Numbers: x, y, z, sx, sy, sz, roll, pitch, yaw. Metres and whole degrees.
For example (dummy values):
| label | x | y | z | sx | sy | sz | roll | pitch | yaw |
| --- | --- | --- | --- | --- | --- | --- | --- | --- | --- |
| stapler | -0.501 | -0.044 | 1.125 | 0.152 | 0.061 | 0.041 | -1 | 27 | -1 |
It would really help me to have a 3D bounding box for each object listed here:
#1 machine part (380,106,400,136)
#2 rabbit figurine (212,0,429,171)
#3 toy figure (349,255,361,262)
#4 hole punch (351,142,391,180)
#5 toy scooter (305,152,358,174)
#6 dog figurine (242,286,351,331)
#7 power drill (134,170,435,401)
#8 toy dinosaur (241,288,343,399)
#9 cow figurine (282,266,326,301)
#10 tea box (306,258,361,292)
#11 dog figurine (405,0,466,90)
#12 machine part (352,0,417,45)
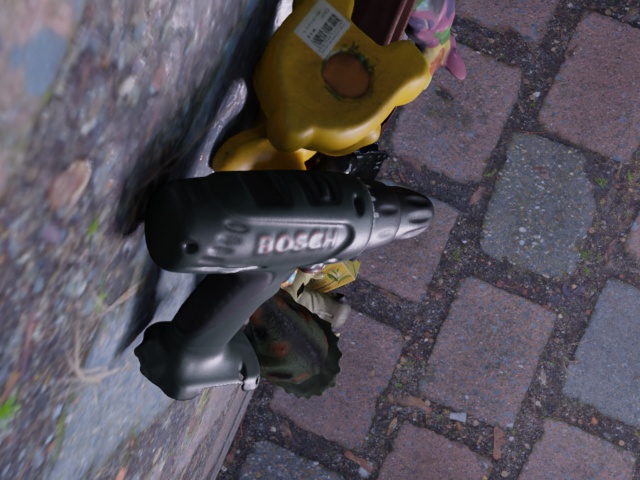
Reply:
| label | x | y | z | sx | sy | sz | roll | pitch | yaw |
| --- | --- | --- | --- | --- | --- | --- | --- | --- | --- |
| machine part | 0.104 | -0.273 | 1.008 | 0.179 | 0.056 | 0.179 | -48 | 157 | -28 |
| rabbit figurine | -0.011 | -0.100 | 0.452 | 0.162 | 0.122 | 0.173 | -63 | -164 | -9 |
| toy figure | -0.003 | -0.006 | 0.915 | 0.082 | 0.180 | 0.089 | 57 | -49 | 45 |
| hole punch | 0.052 | -0.145 | 1.018 | 0.142 | 0.092 | 0.115 | -6 | 136 | -44 |
| toy scooter | -0.026 | -0.078 | 0.597 | 0.135 | 0.075 | 0.184 | -43 | -157 | 18 |
| dog figurine | -0.050 | 0.157 | 1.057 | 0.121 | 0.191 | 0.172 | 98 | 18 | -80 |
| power drill | -0.035 | 0.034 | 0.415 | 0.232 | 0.086 | 0.207 | 4 | 138 | -44 |
| toy dinosaur | -0.051 | 0.117 | 0.645 | 0.404 | 0.192 | 0.131 | 108 | 4 | -78 |
| cow figurine | -0.062 | 0.078 | 0.953 | 0.127 | 0.085 | 0.195 | -39 | -174 | 21 |
| tea box | -0.012 | 0.060 | 1.130 | 0.170 | 0.098 | 0.068 | -27 | -159 | 31 |
| dog figurine | 0.188 | -0.371 | 0.925 | 0.191 | 0.109 | 0.219 | -64 | 138 | -63 |
| machine part | 0.054 | -0.255 | 0.626 | 0.201 | 0.087 | 0.201 | -58 | 172 | -72 |
